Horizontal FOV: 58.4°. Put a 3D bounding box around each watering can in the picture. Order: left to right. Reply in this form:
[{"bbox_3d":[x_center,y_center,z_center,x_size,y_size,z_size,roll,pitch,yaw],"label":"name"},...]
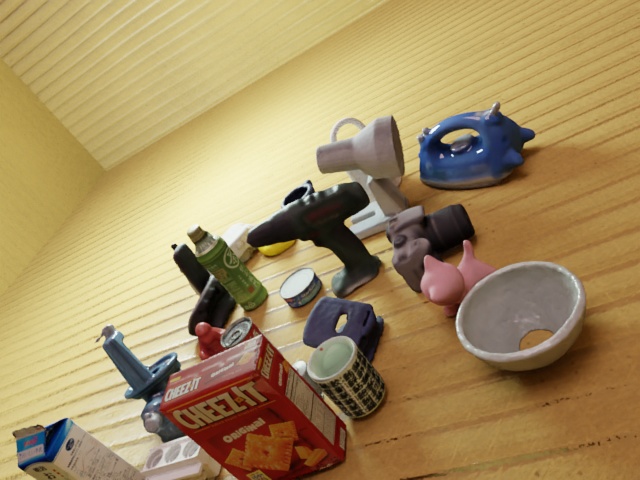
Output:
[{"bbox_3d":[0.098,-0.186,1.271,0.172,0.194,0.101,-2,43,48],"label":"watering can"}]

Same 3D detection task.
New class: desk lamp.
[{"bbox_3d":[0.100,-0.127,1.155,0.202,0.214,0.118,-23,30,25],"label":"desk lamp"}]

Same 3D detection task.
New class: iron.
[{"bbox_3d":[0.273,-0.185,1.121,0.257,0.142,0.119,-7,40,45],"label":"iron"}]

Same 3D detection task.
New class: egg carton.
[{"bbox_3d":[-0.216,0.021,1.459,0.150,0.069,0.107,-49,29,-22],"label":"egg carton"}]

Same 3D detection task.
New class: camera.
[{"bbox_3d":[0.190,-0.007,0.985,0.136,0.101,0.143,-26,29,21],"label":"camera"}]

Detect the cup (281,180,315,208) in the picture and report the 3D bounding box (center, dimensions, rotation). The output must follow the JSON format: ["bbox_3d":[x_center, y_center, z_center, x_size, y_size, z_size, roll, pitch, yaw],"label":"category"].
[{"bbox_3d":[-0.028,-0.080,1.365,0.091,0.095,0.118,-15,35,36],"label":"cup"}]

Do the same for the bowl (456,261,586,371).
[{"bbox_3d":[0.266,0.110,0.742,0.167,0.075,0.167,-28,28,17],"label":"bowl"}]

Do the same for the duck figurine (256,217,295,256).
[{"bbox_3d":[-0.120,-0.015,1.383,0.104,0.086,0.077,-18,33,33],"label":"duck figurine"}]

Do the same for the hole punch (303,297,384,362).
[{"bbox_3d":[0.039,0.146,0.938,0.100,0.091,0.109,-15,34,36],"label":"hole punch"}]

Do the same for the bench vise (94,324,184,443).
[{"bbox_3d":[-0.312,0.251,1.048,0.121,0.220,0.206,-45,28,-14],"label":"bench vise"}]

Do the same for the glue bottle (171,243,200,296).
[{"bbox_3d":[-0.295,0.072,1.359,0.078,0.173,0.037,-28,29,18],"label":"glue bottle"}]

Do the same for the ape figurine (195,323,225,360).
[{"bbox_3d":[-0.217,0.203,1.151,0.078,0.092,0.076,-37,27,0],"label":"ape figurine"}]

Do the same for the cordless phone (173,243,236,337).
[{"bbox_3d":[-0.279,0.109,1.269,0.094,0.185,0.147,-20,32,30],"label":"cordless phone"}]

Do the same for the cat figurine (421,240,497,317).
[{"bbox_3d":[0.200,0.058,0.855,0.128,0.118,0.067,-49,29,-21],"label":"cat figurine"}]

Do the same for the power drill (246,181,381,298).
[{"bbox_3d":[0.010,0.004,1.065,0.229,0.209,0.075,-35,27,5],"label":"power drill"}]
